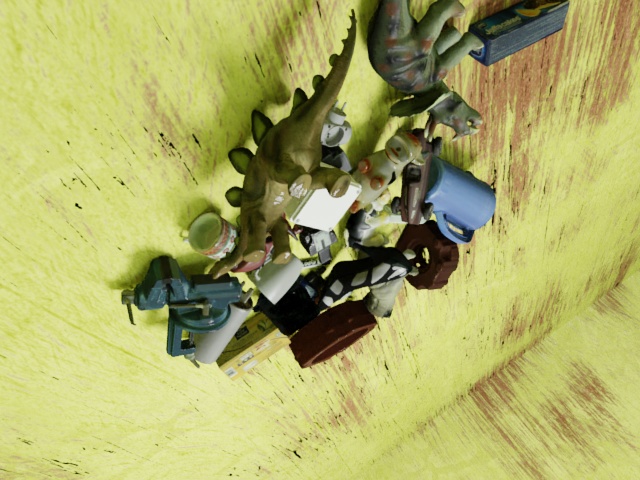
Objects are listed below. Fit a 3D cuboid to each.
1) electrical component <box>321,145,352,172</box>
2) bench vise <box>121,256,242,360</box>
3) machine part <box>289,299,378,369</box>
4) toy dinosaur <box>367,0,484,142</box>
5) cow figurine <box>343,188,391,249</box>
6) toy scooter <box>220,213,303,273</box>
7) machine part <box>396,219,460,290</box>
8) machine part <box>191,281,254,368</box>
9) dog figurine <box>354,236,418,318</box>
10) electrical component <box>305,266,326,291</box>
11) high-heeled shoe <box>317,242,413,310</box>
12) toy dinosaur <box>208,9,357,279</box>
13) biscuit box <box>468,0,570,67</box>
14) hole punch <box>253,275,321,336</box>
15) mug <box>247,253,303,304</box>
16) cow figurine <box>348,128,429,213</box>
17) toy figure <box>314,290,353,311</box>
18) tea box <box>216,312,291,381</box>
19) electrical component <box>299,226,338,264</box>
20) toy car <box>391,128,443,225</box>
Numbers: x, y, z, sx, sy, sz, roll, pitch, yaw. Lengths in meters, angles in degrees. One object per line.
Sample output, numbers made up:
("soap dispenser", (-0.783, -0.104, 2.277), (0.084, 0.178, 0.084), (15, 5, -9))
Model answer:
("electrical component", (-0.009, -0.122, 1.009), (0.134, 0.058, 0.114), (-37, 147, -1))
("bench vise", (-0.267, 0.146, 1.030), (0.223, 0.129, 0.240), (-11, 131, -33))
("machine part", (0.032, 0.239, 1.386), (0.201, 0.087, 0.201), (-40, 160, 27))
("toy dinosaur", (0.149, -0.313, 0.891), (0.192, 0.131, 0.404), (-47, 138, 12))
("cow figurine", (0.099, -0.051, 1.180), (0.098, 0.068, 0.167), (-13, 137, -21))
("toy scooter", (-0.104, -0.005, 1.043), (0.184, 0.075, 0.135), (-52, 143, 12))
("machine part", (0.262, 0.039, 1.337), (0.056, 0.179, 0.179), (-6, 134, -33))
("machine part", (-0.216, 0.181, 1.150), (0.079, 0.079, 0.243), (10, 124, -47))
("dog figurine", (0.132, 0.099, 1.322), (0.190, 0.172, 0.121), (-60, -178, 30))
("electrical component", (-0.014, 0.102, 1.287), (0.094, 0.021, 0.063), (-45, 145, 8))
("high-heeled shoe", (0.098, 0.100, 1.233), (0.145, 0.086, 0.248), (26, 127, -6))
("toy dinosaur", (-0.053, -0.125, 0.840), (0.105, 0.199, 0.471), (16, 118, -49))
("biscuit box", (0.377, -0.405, 1.028), (0.203, 0.059, 0.062), (-28, 145, -15))
("hole punch", (-0.069, 0.135, 1.226), (0.142, 0.092, 0.115), (-34, 107, 14))
("mug", (-0.094, 0.064, 1.133), (0.107, 0.081, 0.109), (-44, 139, -10))
("cow figurine", (0.127, -0.140, 1.048), (0.127, 0.085, 0.195), (-33, 172, -36))
("toy figure", (0.023, 0.135, 1.329), (0.154, 0.058, 0.064), (-36, 111, -1))
("tea box", (-0.165, 0.248, 1.277), (0.170, 0.068, 0.098), (-33, 145, -9))
("electrical component", (-0.002, -0.003, 1.155), (0.075, 0.048, 0.119), (-32, 145, -9))
("toy car", (0.196, -0.127, 1.104), (0.053, 0.089, 0.202), (-32, 132, -60))
